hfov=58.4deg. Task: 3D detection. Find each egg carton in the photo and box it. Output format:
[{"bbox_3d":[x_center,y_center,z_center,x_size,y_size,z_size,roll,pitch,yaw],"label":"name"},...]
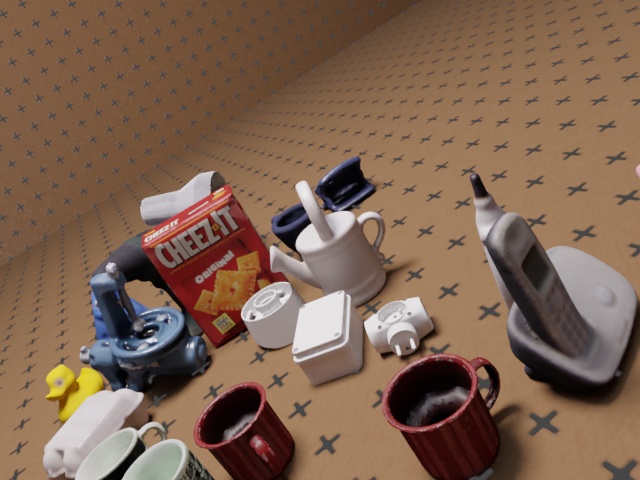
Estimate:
[{"bbox_3d":[-0.322,0.283,0.829,0.107,0.069,0.150,-14,28,33],"label":"egg carton"}]

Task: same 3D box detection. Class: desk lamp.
[{"bbox_3d":[-0.251,-0.017,1.167,0.203,0.214,0.118,-23,25,16],"label":"desk lamp"}]

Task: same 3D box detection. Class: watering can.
[{"bbox_3d":[0.008,0.004,0.847,0.173,0.194,0.100,-37,24,-15],"label":"watering can"}]

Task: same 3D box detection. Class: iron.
[{"bbox_3d":[-0.400,0.139,1.117,0.119,0.142,0.257,-36,24,-13],"label":"iron"}]

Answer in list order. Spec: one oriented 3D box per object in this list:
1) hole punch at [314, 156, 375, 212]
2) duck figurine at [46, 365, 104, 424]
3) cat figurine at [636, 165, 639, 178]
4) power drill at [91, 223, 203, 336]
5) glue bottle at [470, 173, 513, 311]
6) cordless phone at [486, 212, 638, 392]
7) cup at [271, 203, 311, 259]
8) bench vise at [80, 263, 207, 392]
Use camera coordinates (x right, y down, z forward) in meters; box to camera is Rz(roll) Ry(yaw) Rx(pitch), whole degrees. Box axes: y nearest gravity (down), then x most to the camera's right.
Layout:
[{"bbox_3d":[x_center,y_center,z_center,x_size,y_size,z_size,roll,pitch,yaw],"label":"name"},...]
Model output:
[{"bbox_3d":[0.040,-0.120,1.188,0.109,0.091,0.100,-35,24,-11],"label":"hole punch"},{"bbox_3d":[-0.432,0.254,0.994,0.077,0.086,0.104,-20,25,22],"label":"duck figurine"},{"bbox_3d":[0.395,-0.047,0.595,0.067,0.118,0.127,-29,24,4],"label":"cat figurine"},{"bbox_3d":[-0.276,0.076,1.015,0.075,0.209,0.230,-18,26,26],"label":"power drill"},{"bbox_3d":[0.205,-0.002,0.656,0.037,0.173,0.078,-17,27,27],"label":"glue bottle"},{"bbox_3d":[0.225,0.035,0.545,0.093,0.185,0.148,-6,33,43],"label":"cordless phone"},{"bbox_3d":[-0.037,-0.008,1.050,0.117,0.095,0.092,1,38,50],"label":"cup"},{"bbox_3d":[-0.312,0.148,0.897,0.207,0.220,0.121,-28,24,5],"label":"bench vise"}]
